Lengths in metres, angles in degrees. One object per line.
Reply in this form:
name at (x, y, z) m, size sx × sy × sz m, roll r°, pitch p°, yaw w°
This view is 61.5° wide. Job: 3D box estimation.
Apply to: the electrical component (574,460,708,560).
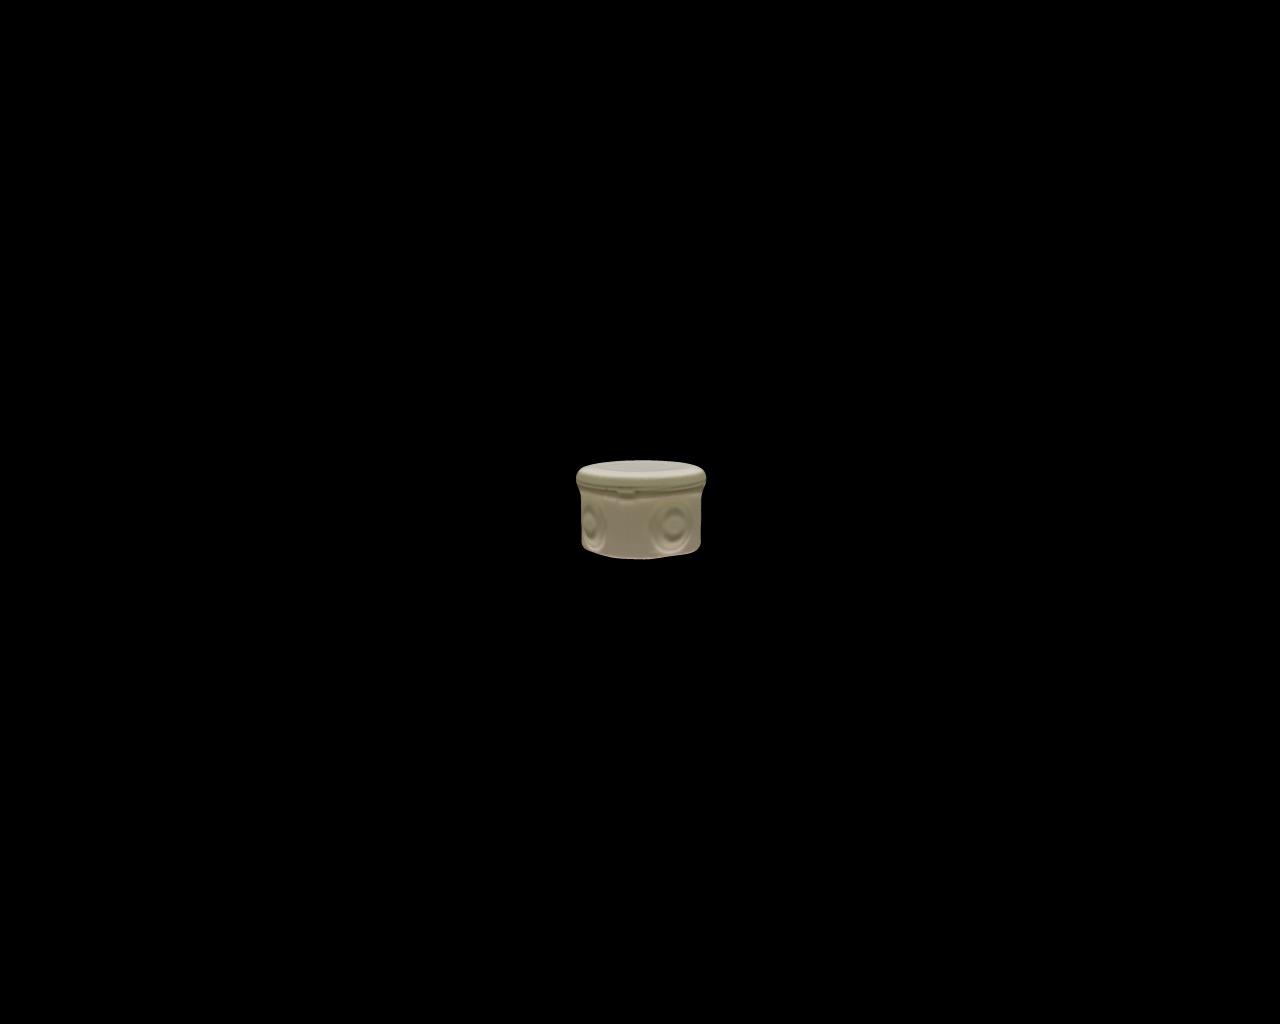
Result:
electrical component at (0.001, -0.003, 0.650) m, size 0.080 × 0.051 × 0.080 m, roll 0°, pitch 9°, yaw 0°
